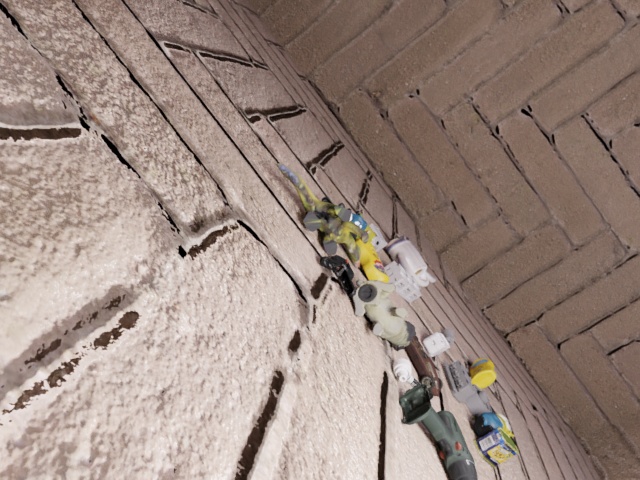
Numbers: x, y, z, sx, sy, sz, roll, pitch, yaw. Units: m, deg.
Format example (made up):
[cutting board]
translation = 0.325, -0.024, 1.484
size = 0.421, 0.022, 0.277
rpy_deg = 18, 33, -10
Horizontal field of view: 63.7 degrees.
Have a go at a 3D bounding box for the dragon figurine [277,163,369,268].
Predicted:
[dragon figurine]
translation = 0.004, -0.074, 1.466
size = 0.406, 0.122, 0.245
rpy_deg = 51, -2, -15

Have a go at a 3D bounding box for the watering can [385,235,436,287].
[watering can]
translation = 0.374, 0.094, 2.093
size = 0.227, 0.103, 0.346
rpy_deg = 58, 17, 18
